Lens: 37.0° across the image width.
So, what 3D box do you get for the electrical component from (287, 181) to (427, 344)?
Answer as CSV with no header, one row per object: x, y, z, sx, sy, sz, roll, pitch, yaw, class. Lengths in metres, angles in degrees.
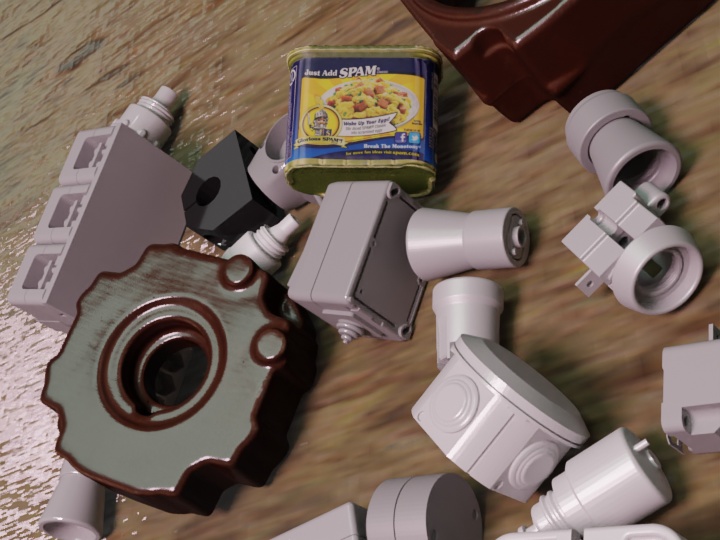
0.000,0.000,0.659,0.061,0.062,0.096,3,66,43,electrical component

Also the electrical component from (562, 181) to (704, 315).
0.142,-0.008,0.550,0.066,0.048,0.055,-47,35,8,electrical component

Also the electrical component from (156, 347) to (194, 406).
-0.170,0.076,0.772,0.077,0.047,0.065,0,64,42,electrical component

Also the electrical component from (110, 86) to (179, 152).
-0.179,-0.128,0.917,0.048,0.048,0.062,16,68,46,electrical component

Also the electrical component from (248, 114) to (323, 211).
-0.031,-0.072,0.747,0.077,0.044,0.079,-43,43,12,electrical component

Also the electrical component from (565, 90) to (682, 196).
0.142,-0.066,0.587,0.045,0.045,0.055,-40,44,15,electrical component

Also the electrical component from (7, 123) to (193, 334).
-0.196,-0.024,0.830,0.062,0.089,0.150,0,64,42,electrical component

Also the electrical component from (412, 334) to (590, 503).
0.070,0.073,0.537,0.051,0.080,0.080,-53,42,8,electrical component

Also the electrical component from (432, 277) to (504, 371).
0.060,0.032,0.601,0.040,0.040,0.046,-15,60,35,electrical component

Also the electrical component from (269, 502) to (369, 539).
-0.011,0.174,0.566,0.066,0.047,0.076,-31,48,25,electrical component

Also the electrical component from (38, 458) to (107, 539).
-0.194,0.152,0.751,0.044,0.044,0.065,-18,49,33,electrical component

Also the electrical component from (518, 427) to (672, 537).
0.109,0.107,0.507,0.078,0.040,0.040,-37,45,18,electrical component

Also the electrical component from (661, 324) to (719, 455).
0.172,0.056,0.485,0.064,0.042,0.081,-15,54,39,electrical component

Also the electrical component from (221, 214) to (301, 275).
-0.067,-0.015,0.749,0.061,0.035,0.035,-43,43,9,electrical component

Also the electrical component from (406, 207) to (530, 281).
0.065,-0.017,0.628,0.065,0.044,0.044,-4,61,35,electrical component

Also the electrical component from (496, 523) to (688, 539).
0.108,0.146,0.468,0.095,0.059,0.053,-14,55,35,electrical component

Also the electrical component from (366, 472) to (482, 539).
0.041,0.166,0.520,0.074,0.052,0.138,-14,56,36,electrical component
